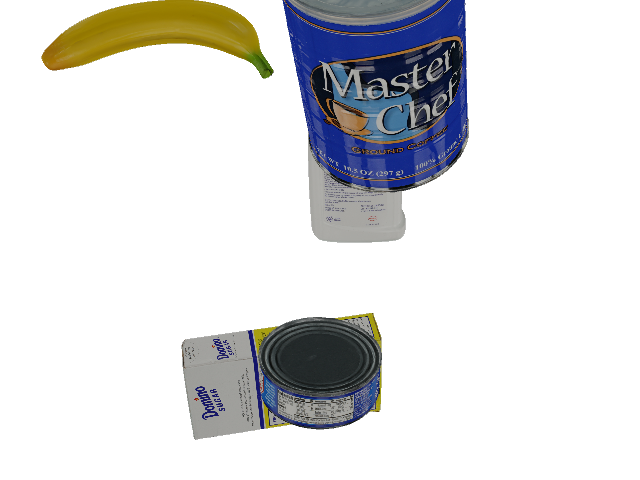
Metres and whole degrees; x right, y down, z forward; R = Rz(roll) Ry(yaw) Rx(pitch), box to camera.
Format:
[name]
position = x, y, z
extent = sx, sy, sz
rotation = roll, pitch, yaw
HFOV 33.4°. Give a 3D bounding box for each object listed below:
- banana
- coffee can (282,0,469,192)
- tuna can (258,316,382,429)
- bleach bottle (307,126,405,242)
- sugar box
[banana]
position = -0.139, -0.178, 0.924
extent = 0.197, 0.069, 0.037
rotation = 0, -33, -3
[coffee can]
position = 0.034, -0.111, 0.622
extent = 0.103, 0.102, 0.140
rotation = 0, -37, 9
[tuna can]
position = 0.000, 0.092, 0.744
extent = 0.086, 0.034, 0.086
rotation = 1, 32, -1
[bleach bottle]
position = 0.039, -0.120, 1.054
extent = 0.102, 0.251, 0.068
rotation = -1, 31, -3
[sugar box]
position = -0.034, 0.122, 0.966
extent = 0.176, 0.093, 0.048
rotation = -6, 36, -4
